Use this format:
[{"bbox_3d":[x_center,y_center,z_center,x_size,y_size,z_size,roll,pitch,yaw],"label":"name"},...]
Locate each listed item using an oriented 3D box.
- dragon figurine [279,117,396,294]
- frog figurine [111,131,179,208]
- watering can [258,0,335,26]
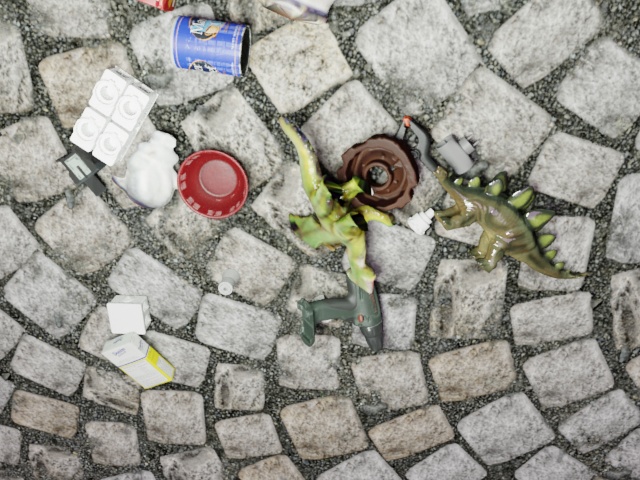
[{"bbox_3d":[0.003,-0.056,1.121,0.410,0.124,0.239,50,137,-2],"label":"dragon figurine"},{"bbox_3d":[-0.359,-0.152,1.134,0.158,0.125,0.135,-45,136,10],"label":"frog figurine"},{"bbox_3d":[-0.067,-0.542,0.956,0.347,0.106,0.221,21,112,-5],"label":"watering can"}]
